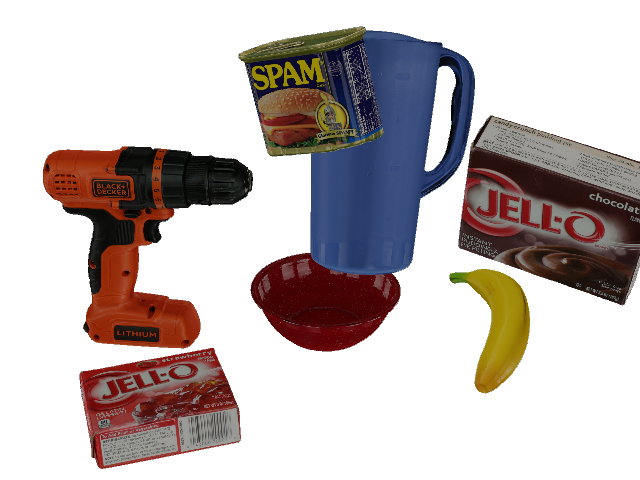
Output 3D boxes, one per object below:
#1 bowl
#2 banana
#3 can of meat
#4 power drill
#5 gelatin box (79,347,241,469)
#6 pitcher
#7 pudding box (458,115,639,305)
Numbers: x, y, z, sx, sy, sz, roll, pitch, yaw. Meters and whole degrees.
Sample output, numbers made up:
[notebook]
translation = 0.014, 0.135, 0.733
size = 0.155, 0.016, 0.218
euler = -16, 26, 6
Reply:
[bowl]
translation = 0.005, 0.073, 1.158
size = 0.162, 0.055, 0.162
euler = 1, 28, 0
[banana]
translation = 0.175, 0.080, 1.057
size = 0.070, 0.037, 0.198
euler = -29, 25, 15
[can of meat]
translation = -0.006, -0.114, 0.830
size = 0.102, 0.084, 0.057
euler = -1, 21, 37
[power drill]
translation = -0.150, 0.005, 0.964
size = 0.184, 0.188, 0.057
euler = 4, 26, 7
[gelatin box]
translation = -0.100, 0.101, 0.659
size = 0.089, 0.030, 0.073
euler = -8, 25, -15
[pitcher]
translation = 0.061, -0.092, 1.101
size = 0.149, 0.243, 0.144
euler = 11, 14, 32
[pudding box]
translation = 0.143, -0.018, 0.646
size = 0.114, 0.039, 0.090
euler = 18, -37, 17
